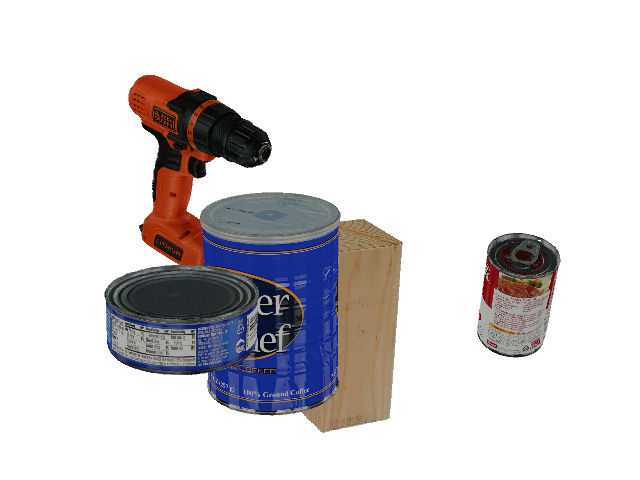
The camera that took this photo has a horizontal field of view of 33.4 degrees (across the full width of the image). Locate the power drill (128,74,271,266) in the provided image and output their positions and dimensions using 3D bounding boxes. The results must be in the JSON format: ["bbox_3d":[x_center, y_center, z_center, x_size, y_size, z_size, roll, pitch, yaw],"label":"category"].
[{"bbox_3d":[-0.125,-0.061,1.094,0.185,0.188,0.057,30,38,34],"label":"power drill"}]

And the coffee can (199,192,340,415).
[{"bbox_3d":[-0.037,0.045,0.803,0.103,0.140,0.103,0,19,0],"label":"coffee can"}]

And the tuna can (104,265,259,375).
[{"bbox_3d":[-0.077,0.044,0.600,0.086,0.034,0.086,2,18,-1],"label":"tuna can"}]

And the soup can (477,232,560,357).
[{"bbox_3d":[0.189,0.053,1.025,0.068,0.102,0.068,1,37,-1],"label":"soup can"}]

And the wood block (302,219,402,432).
[{"bbox_3d":[0.024,0.091,1.162,0.090,0.206,0.091,-7,21,-26],"label":"wood block"}]
